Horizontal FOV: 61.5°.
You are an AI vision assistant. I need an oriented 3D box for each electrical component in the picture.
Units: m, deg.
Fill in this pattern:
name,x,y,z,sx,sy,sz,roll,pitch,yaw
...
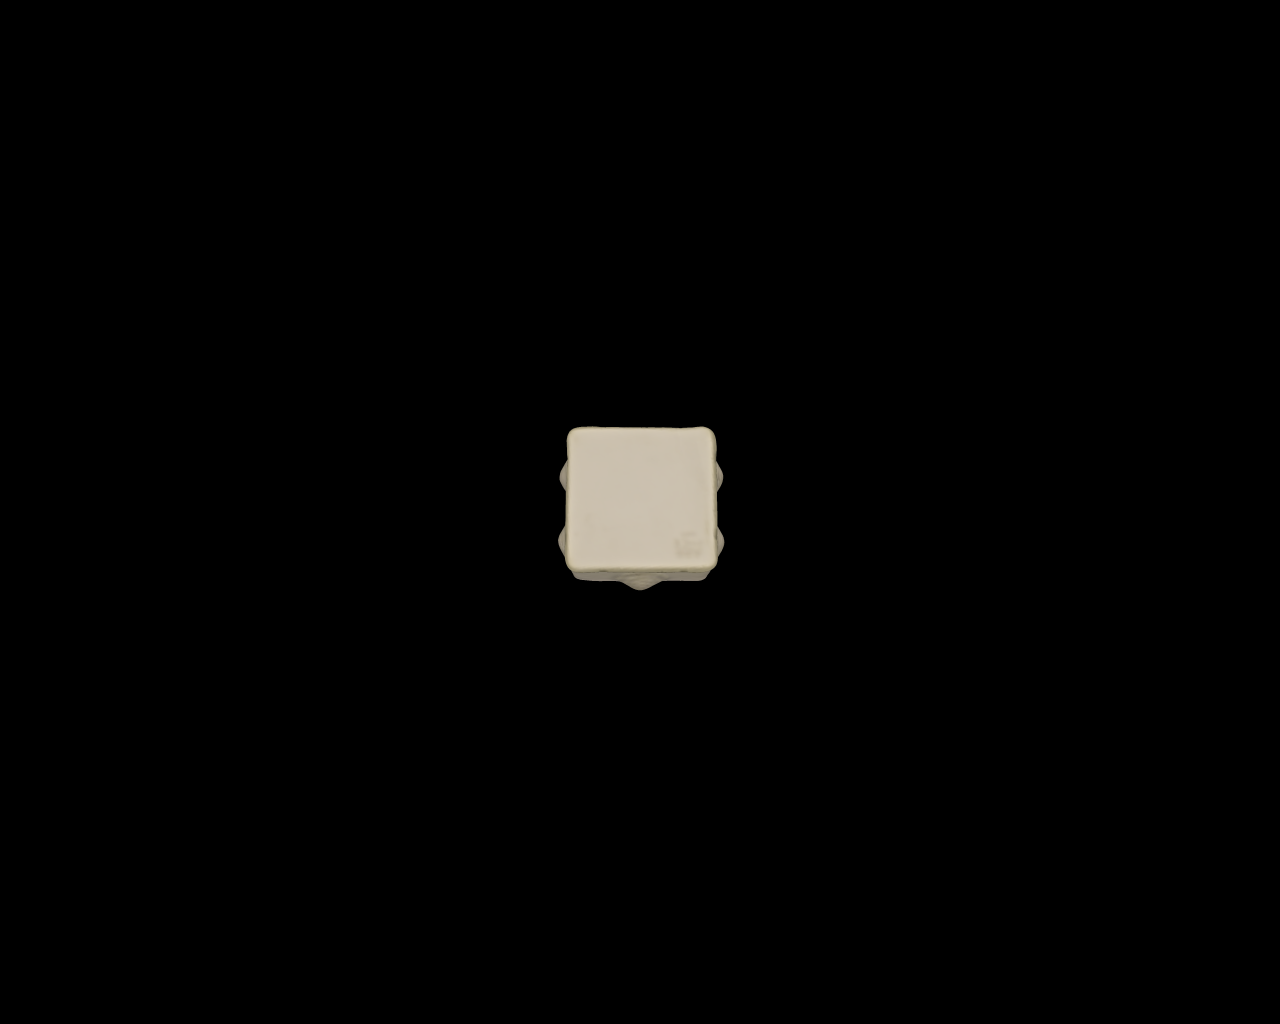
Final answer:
name,x,y,z,sx,sy,sz,roll,pitch,yaw
electrical component,0.001,-0.003,0.650,0.100,0.100,0.048,0,-15,0
